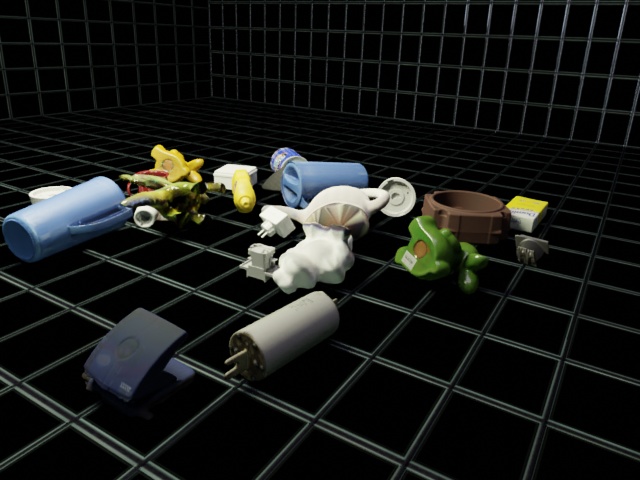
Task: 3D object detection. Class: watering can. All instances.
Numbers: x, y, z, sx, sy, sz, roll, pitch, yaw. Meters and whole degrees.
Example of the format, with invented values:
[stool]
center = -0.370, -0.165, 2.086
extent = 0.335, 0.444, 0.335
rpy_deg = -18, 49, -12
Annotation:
[watering can]
center = 0.004, -0.065, 1.287
extent = 0.347, 0.102, 0.228
rpy_deg = -10, 22, 10

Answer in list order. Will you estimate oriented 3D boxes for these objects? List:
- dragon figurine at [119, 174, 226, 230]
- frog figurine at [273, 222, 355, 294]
[dragon figurine]
center = -0.394, -0.114, 1.273
extent = 0.244, 0.122, 0.410
rpy_deg = 17, 7, 27
[frog figurine]
center = -0.012, 0.051, 1.017
extent = 0.138, 0.120, 0.162
rpy_deg = 20, 62, 22
